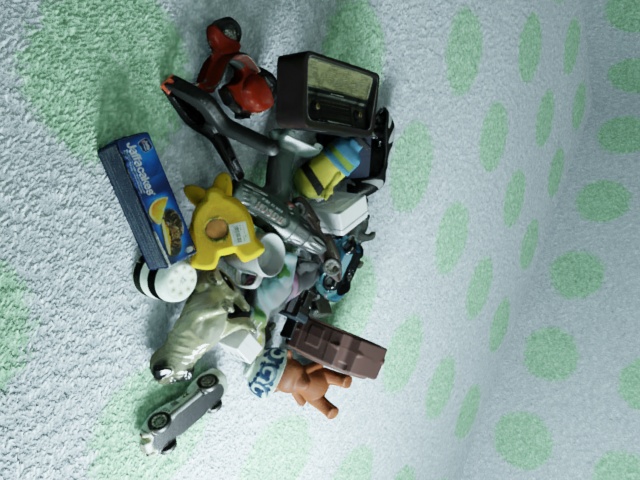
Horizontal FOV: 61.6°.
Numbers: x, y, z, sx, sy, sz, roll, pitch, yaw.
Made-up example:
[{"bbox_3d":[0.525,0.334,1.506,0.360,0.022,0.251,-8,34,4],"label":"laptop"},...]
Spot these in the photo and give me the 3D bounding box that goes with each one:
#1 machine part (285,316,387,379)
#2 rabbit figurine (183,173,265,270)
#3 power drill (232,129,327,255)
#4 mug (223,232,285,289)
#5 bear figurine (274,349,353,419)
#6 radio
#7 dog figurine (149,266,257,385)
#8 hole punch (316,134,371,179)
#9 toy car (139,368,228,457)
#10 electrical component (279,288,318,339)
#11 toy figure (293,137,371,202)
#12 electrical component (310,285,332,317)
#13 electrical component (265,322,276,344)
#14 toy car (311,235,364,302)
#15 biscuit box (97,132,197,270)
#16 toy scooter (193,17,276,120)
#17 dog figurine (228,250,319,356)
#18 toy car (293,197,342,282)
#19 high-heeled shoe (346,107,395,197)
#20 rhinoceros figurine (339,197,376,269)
[{"bbox_3d":[0.036,0.248,1.249,0.201,0.201,0.087,29,80,-54],"label":"machine part"},{"bbox_3d":[-0.180,-0.028,0.935,0.122,0.173,0.162,-23,90,-5],"label":"rabbit figurine"},{"bbox_3d":[-0.061,-0.100,1.060,0.232,0.086,0.207,23,78,-25],"label":"power drill"},{"bbox_3d":[-0.133,0.039,1.023,0.080,0.107,0.109,26,71,-48],"label":"mug"},{"bbox_3d":[-0.028,0.333,1.257,0.120,0.132,0.195,-63,148,-11],"label":"bear figurine"},{"bbox_3d":[0.018,-0.267,1.016,0.229,0.073,0.131,-5,102,-49],"label":"radio"},{"bbox_3d":[-0.231,0.149,0.967,0.190,0.172,0.121,-34,121,3],"label":"dog figurine"},{"bbox_3d":[0.054,-0.195,1.224,0.116,0.092,0.142,-20,120,-45],"label":"hole punch"},{"bbox_3d":[-0.254,0.321,1.009,0.202,0.056,0.073,-35,134,-41],"label":"toy car"},{"bbox_3d":[-0.064,0.156,1.195,0.047,0.075,0.119,43,69,-51],"label":"electrical component"},{"bbox_3d":[0.023,-0.161,1.151,0.180,0.089,0.082,-46,-174,13],"label":"toy figure"},{"bbox_3d":[0.002,0.143,1.286,0.102,0.045,0.078,16,53,-51],"label":"electrical component"},{"bbox_3d":[-0.130,0.197,1.159,0.094,0.021,0.063,-41,131,-41],"label":"electrical component"},{"bbox_3d":[0.028,0.056,1.244,0.161,0.103,0.109,-68,157,0],"label":"toy car"},{"bbox_3d":[-0.262,-0.058,0.819,0.059,0.063,0.202,-33,108,-45],"label":"biscuit box"},{"bbox_3d":[-0.153,-0.274,0.928,0.135,0.075,0.183,-59,138,-22],"label":"toy scooter"},{"bbox_3d":[-0.103,0.124,1.107,0.191,0.109,0.219,25,86,-56],"label":"dog figurine"},{"bbox_3d":[-0.002,-0.003,1.145,0.053,0.202,0.089,-31,175,0],"label":"toy car"},{"bbox_3d":[0.124,-0.211,1.304,0.249,0.086,0.145,-58,152,-43],"label":"high-heeled shoe"},{"bbox_3d":[0.076,-0.018,1.331,0.112,0.073,0.190,22,86,-43],"label":"rhinoceros figurine"}]
